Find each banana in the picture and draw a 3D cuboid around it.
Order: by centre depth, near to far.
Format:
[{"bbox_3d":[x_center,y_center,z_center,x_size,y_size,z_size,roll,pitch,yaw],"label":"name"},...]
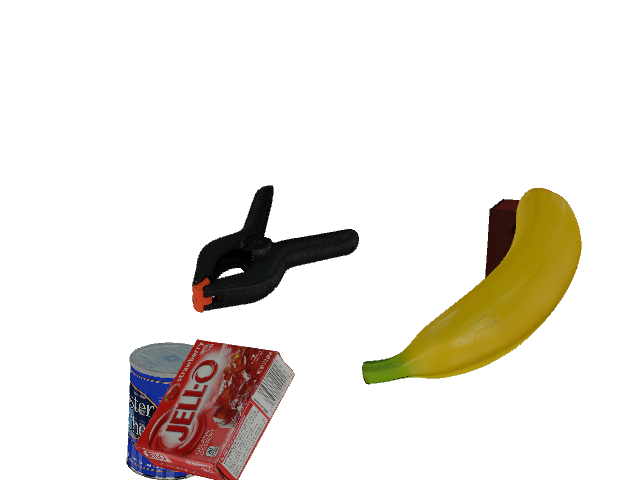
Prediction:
[{"bbox_3d":[0.100,0.018,0.572,0.070,0.037,0.197,13,35,34],"label":"banana"}]

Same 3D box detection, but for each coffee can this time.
[{"bbox_3d":[-0.186,0.209,1.319,0.103,0.140,0.103,4,15,-1],"label":"coffee can"}]

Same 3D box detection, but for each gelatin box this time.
[{"bbox_3d":[-0.069,0.110,0.698,0.073,0.089,0.030,3,-39,38],"label":"gelatin box"}]

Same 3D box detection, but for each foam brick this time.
[{"bbox_3d":[0.175,0.007,0.925,0.053,0.078,0.051,6,15,21],"label":"foam brick"}]

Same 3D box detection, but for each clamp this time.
[{"bbox_3d":[-0.062,0.006,0.994,0.171,0.039,0.120,-27,43,-34],"label":"clamp"}]
